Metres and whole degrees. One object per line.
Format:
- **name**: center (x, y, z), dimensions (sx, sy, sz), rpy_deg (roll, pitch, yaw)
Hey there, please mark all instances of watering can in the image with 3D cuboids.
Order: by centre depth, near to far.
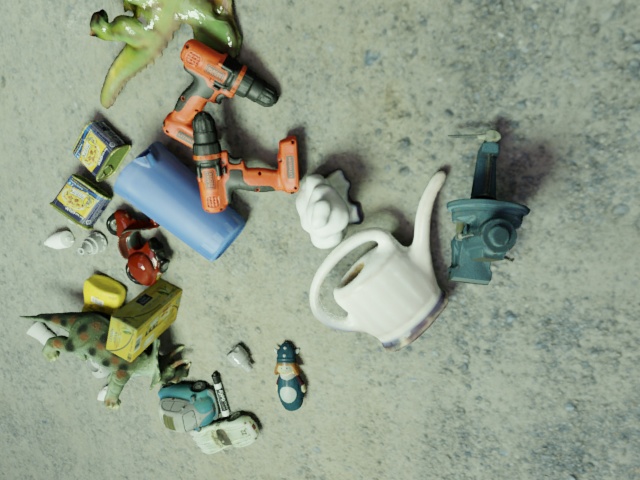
- **watering can**: center (0.144, 0.057, 0.920), dimensions (0.345, 0.105, 0.223), rpy_deg (-42, 102, 13)

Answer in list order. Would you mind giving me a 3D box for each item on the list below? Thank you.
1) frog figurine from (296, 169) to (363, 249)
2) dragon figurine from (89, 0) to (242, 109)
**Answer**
- **frog figurine**: center (0.003, -0.046, 0.904), dimensions (0.123, 0.162, 0.135), rpy_deg (6, 115, 20)
- **dragon figurine**: center (-0.261, -0.373, 0.915), dimensions (0.243, 0.125, 0.401), rpy_deg (25, 127, 0)
